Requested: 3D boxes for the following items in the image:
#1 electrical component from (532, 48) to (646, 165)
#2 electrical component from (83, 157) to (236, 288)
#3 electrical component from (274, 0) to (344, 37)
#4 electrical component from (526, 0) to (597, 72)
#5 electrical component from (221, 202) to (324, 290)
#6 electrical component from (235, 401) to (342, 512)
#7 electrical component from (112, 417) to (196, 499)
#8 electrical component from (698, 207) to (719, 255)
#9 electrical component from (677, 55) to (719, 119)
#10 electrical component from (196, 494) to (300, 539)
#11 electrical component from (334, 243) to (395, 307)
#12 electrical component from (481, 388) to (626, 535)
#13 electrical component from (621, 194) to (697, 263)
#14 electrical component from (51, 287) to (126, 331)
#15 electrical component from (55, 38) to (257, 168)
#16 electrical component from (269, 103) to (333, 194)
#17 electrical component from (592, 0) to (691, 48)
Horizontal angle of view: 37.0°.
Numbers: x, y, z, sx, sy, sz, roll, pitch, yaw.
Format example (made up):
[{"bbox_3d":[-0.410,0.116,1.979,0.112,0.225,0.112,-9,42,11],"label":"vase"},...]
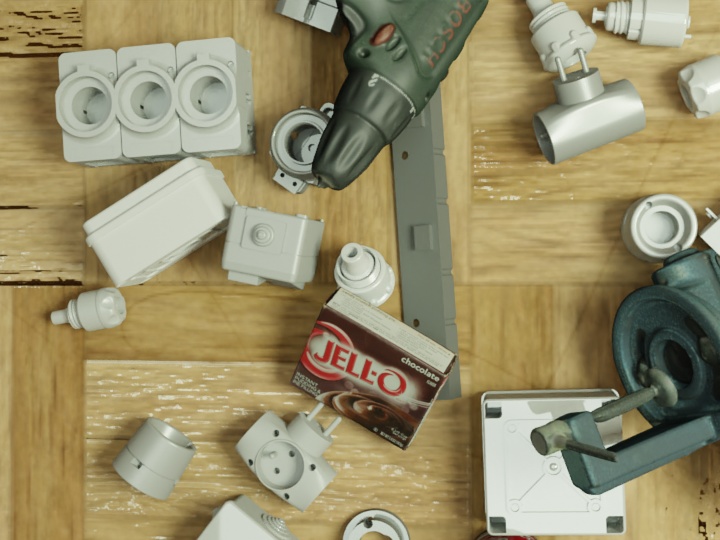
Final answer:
[{"bbox_3d":[0.173,-0.132,0.838,0.077,0.043,0.079,-21,108,-2],"label":"electrical component"},{"bbox_3d":[-0.160,-0.039,0.882,0.113,0.078,0.057,-31,88,7],"label":"electrical component"},{"bbox_3d":[-0.031,-0.227,0.881,0.066,0.048,0.055,22,100,7],"label":"electrical component"},{"bbox_3d":[0.155,-0.192,0.854,0.048,0.048,0.062,-30,79,7],"label":"electrical component"},{"bbox_3d":[-0.070,-0.018,0.859,0.062,0.096,0.061,11,92,8],"label":"electrical component"},{"bbox_3d":[-0.049,0.143,0.881,0.077,0.044,0.079,42,95,6],"label":"electrical component"},{"bbox_3d":[-0.169,0.155,0.894,0.055,0.055,0.047,35,91,7],"label":"electrical component"},{"bbox_3d":[0.299,-0.031,0.831,0.066,0.048,0.055,46,103,6],"label":"electrical component"},{"bbox_3d":[0.283,-0.147,0.835,0.062,0.043,0.043,-23,86,6],"label":"electrical component"},{"bbox_3d":[-0.095,0.245,0.885,0.100,0.048,0.099,38,95,7],"label":"electrical component"},{"bbox_3d":[0.000,0.000,0.863,0.048,0.062,0.048,-6,62,11],"label":"electrical component"},{"bbox_3d":[0.151,0.150,0.846,0.109,0.056,0.108,-2,89,8],"label":"electrical component"},{"bbox_3d":[0.234,-0.033,0.839,0.055,0.047,0.055,0,90,8],"label":"electrical component"},{"bbox_3d":[-0.232,0.036,0.914,0.061,0.035,0.035,-11,88,10],"label":"electrical component"},{"bbox_3d":[-0.168,-0.137,0.891,0.150,0.062,0.089,-4,89,8],"label":"electrical component"},{"bbox_3d":[-0.041,-0.100,0.875,0.058,0.057,0.078,36,95,7],"label":"electrical component"},{"bbox_3d":[0.223,-0.197,0.845,0.078,0.040,0.040,6,91,8],"label":"electrical component"}]
